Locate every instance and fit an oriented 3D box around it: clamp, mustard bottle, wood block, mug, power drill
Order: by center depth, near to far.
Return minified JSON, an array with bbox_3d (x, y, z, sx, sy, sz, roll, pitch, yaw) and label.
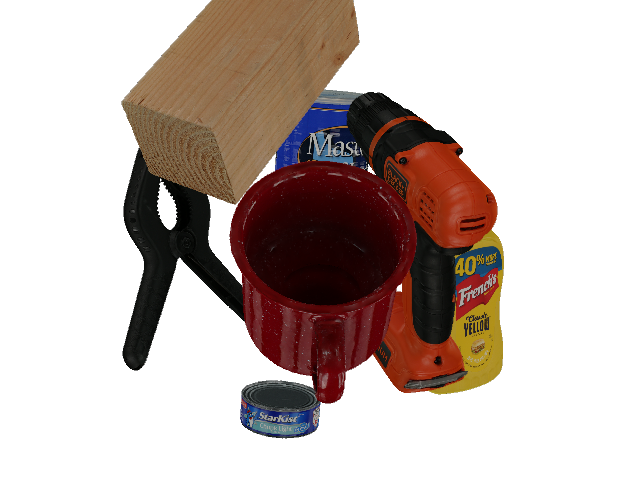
[{"bbox_3d":[0.001,0.029,0.555,0.093,0.117,0.081,-4,-34,-6],"label":"mug"},{"bbox_3d":[0.062,0.001,0.780,0.057,0.188,0.184,-11,33,-16],"label":"power drill"},{"bbox_3d":[-0.060,-0.142,0.885,0.091,0.205,0.090,20,-32,25],"label":"wood block"},{"bbox_3d":[0.130,0.042,0.998,0.096,0.192,0.058,-11,17,-34],"label":"mustard bottle"},{"bbox_3d":[-0.130,0.007,1.019,0.036,0.210,0.164,-7,0,44],"label":"clamp"}]

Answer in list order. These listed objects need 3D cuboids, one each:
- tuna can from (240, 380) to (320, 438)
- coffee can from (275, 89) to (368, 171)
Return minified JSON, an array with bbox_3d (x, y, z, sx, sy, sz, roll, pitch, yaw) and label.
[{"bbox_3d":[-0.043,0.180,1.138,0.086,0.034,0.086,5,12,-1],"label":"tuna can"},{"bbox_3d":[0.002,-0.089,1.152,0.103,0.140,0.103,4,12,-1],"label":"coffee can"}]
